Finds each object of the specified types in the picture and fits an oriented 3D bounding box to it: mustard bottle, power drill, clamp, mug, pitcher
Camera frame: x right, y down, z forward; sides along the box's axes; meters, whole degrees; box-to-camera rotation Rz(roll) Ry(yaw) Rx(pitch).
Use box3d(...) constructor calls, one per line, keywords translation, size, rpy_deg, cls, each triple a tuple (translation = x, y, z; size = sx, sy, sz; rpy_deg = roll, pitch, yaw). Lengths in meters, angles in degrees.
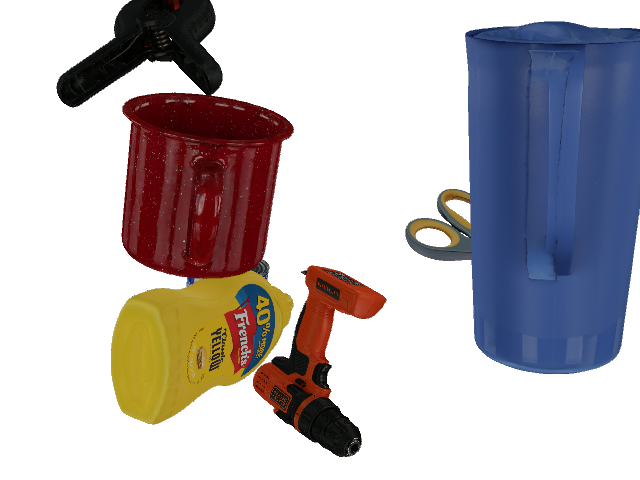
box3d(translation=(-0.082, 0.071, 0.847), size=(0.058, 0.096, 0.191), rpy_deg=(13, 18, 30), cls="mustard bottle")
box3d(translation=(0.007, 0.136, 1.241), size=(0.057, 0.188, 0.185), rpy_deg=(15, 11, -44), cls="power drill")
box3d(translation=(-0.114, -0.152, 0.808), size=(0.120, 0.039, 0.171), rpy_deg=(7, 42, 12), cls="clamp")
box3d(translation=(-0.064, -0.026, 0.581), size=(0.093, 0.081, 0.117), rpy_deg=(4, 21, -13), cls="mug")
box3d(translation=(0.164, -0.030, 0.756), size=(0.149, 0.243, 0.145), rpy_deg=(-9, 18, -28), cls="pitcher")

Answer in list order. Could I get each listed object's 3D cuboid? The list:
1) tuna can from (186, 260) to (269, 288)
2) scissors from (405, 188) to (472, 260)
box3d(translation=(-0.097, 0.040, 1.117), size=(0.086, 0.034, 0.086), rpy_deg=(5, 17, -2), cls="tuna can")
box3d(translation=(0.150, 0.021, 0.951), size=(0.096, 0.016, 0.202), rpy_deg=(-21, 46, -16), cls="scissors")
